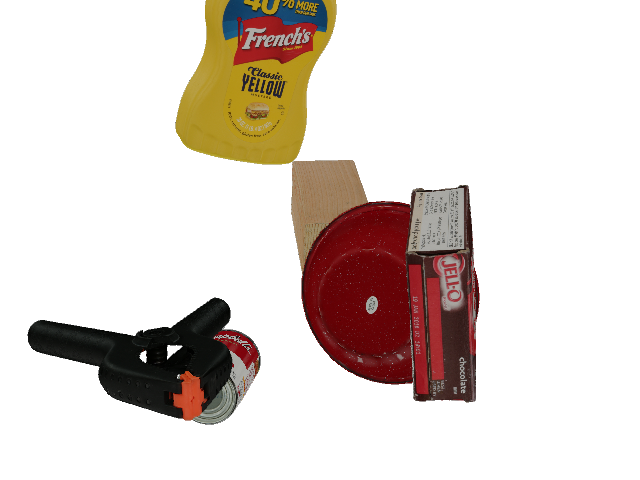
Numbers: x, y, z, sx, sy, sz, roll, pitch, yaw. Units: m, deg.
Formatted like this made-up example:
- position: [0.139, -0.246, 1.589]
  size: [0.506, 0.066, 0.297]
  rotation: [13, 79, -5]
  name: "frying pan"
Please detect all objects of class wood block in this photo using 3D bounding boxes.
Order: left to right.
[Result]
- position: [0.013, -0.028, 1.435]
  size: [0.090, 0.090, 0.206]
  rotation: [-1, 27, -6]
  name: "wood block"

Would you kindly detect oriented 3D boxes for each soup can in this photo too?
- position: [-0.108, 0.142, 1.120]
  size: [0.068, 0.068, 0.102]
  rotation: [0, 15, 11]
  name: "soup can"

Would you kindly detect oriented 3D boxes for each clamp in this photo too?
- position: [-0.114, 0.082, 0.795]
  size: [0.164, 0.036, 0.210]
  rotation: [-9, 14, -27]
  name: "clamp"

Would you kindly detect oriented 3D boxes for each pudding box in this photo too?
- position: [0.070, 0.027, 0.613]
  size: [0.039, 0.090, 0.113]
  rotation: [-2, 21, 6]
  name: "pudding box"

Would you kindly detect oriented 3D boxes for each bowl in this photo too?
- position: [0.050, 0.049, 0.904]
  size: [0.162, 0.162, 0.055]
  rotation: [0, 6, 21]
  name: "bowl"

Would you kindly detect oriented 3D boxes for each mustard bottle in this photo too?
- position: [-0.040, -0.154, 0.784]
  size: [0.096, 0.192, 0.058]
  rotation: [8, 24, -23]
  name: "mustard bottle"
